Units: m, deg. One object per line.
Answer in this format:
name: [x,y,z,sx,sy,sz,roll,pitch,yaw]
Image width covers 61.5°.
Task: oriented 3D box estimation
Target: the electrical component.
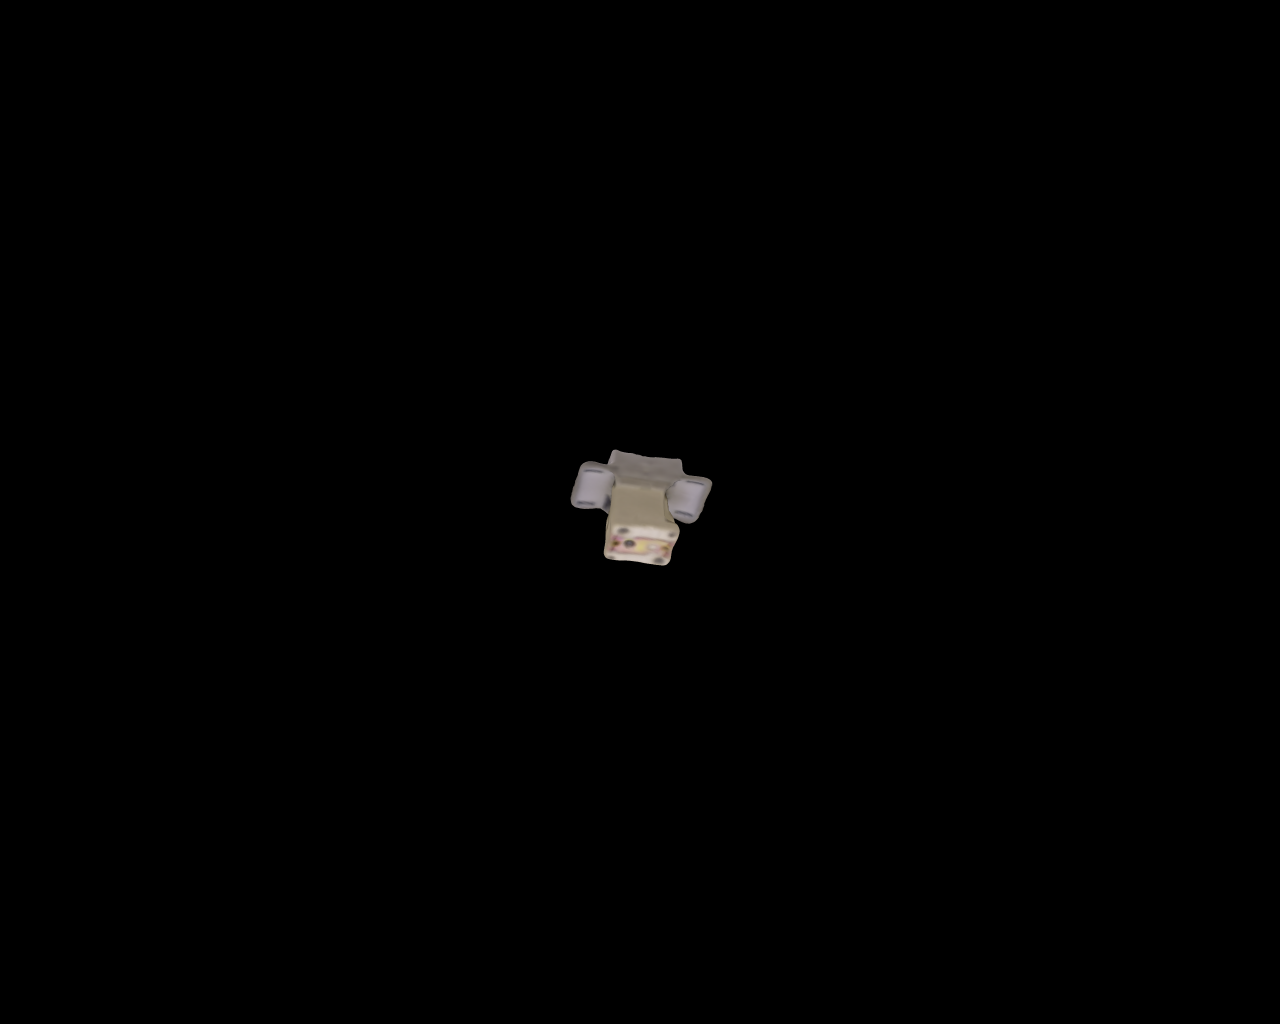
electrical component: [0.001,-0.003,0.650,0.081,0.064,0.042,7,-39,-9]
